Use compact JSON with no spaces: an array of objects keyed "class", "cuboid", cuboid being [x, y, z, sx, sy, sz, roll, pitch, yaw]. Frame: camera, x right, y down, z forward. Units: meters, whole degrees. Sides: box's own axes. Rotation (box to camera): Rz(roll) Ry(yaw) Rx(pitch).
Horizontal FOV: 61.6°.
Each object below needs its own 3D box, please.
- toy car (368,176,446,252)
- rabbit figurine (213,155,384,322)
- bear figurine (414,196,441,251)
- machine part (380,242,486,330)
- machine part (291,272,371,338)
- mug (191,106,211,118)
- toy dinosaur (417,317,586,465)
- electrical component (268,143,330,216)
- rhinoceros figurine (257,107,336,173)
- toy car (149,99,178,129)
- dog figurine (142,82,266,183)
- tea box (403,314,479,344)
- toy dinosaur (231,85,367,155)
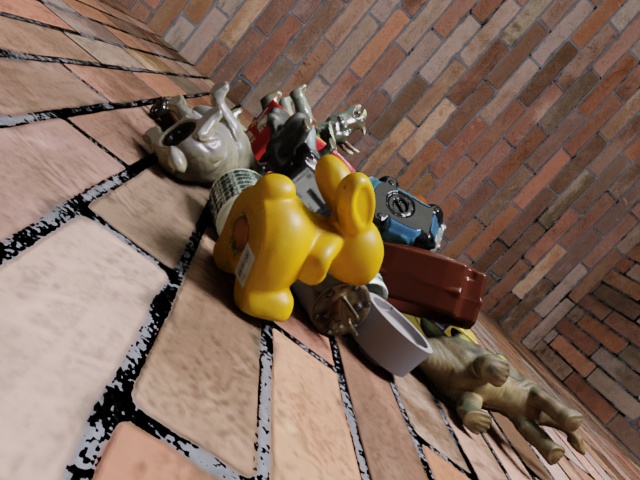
[{"class":"toy car","cuboid":[0.123,-0.027,0.903,0.162,0.103,0.109,26,54,-5]},{"class":"rabbit figurine","cuboid":[-0.005,-0.005,0.555,0.173,0.162,0.122,13,15,-30]},{"class":"bear figurine","cuboid":[0.105,-0.009,0.997,0.196,0.132,0.120,0,67,-38]},{"class":"machine part","cuboid":[0.158,0.073,0.867,0.202,0.087,0.201,14,-10,15]},{"class":"machine part","cuboid":[-0.005,0.041,0.682,0.079,0.079,0.243,35,10,-36]},{"class":"mug","cuboid":[-0.228,-0.228,1.064,0.109,0.080,0.107,22,9,-47]},{"class":"toy dinosaur","cuboid":[0.217,0.198,0.801,0.471,0.105,0.199,34,3,-13]},{"class":"electrical component","cuboid":[-0.006,-0.057,0.691,0.119,0.075,0.048,44,8,-23]},{"class":"rhinoceros figurine","cuboid":[-0.036,-0.122,0.801,0.073,0.112,0.190,18,48,-46]},{"class":"toy car","cuboid":[-0.225,-0.180,0.903,0.089,0.053,0.202,37,8,-40]},{"class":"dog figurine","cuboid":[-0.145,-0.101,0.772,0.190,0.121,0.172,62,38,-39]},{"class":"tea box","cuboid":[0.235,0.169,1.100,0.169,0.068,0.098,41,9,3]},{"class":"toy dinosaur","cuboid":[-0.066,-0.192,1.067,0.405,0.131,0.192,-33,100,-45]}]
